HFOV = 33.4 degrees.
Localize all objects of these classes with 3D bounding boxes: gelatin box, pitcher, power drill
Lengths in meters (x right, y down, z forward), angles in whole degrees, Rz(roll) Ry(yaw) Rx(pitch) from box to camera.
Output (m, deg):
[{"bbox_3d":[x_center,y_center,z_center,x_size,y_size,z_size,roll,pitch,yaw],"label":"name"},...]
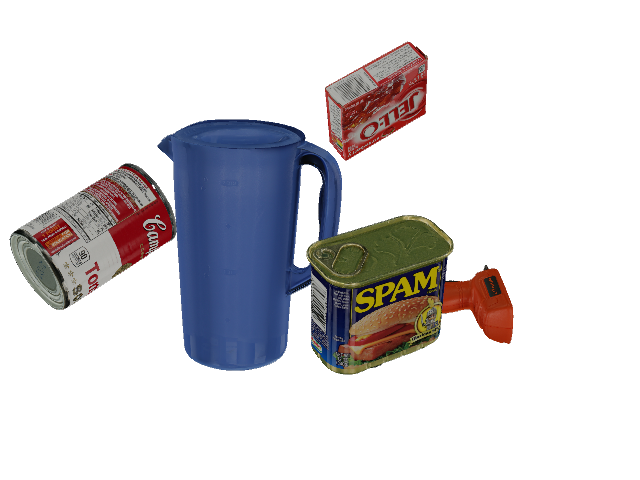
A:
[{"bbox_3d":[0.049,-0.117,0.902,0.089,0.030,0.073,-31,-29,-15],"label":"gelatin box"},{"bbox_3d":[-0.074,0.004,1.078,0.144,0.243,0.149,-9,21,-30],"label":"pitcher"},{"bbox_3d":[0.120,0.083,1.213,0.187,0.057,0.184,-1,27,-1],"label":"power drill"}]

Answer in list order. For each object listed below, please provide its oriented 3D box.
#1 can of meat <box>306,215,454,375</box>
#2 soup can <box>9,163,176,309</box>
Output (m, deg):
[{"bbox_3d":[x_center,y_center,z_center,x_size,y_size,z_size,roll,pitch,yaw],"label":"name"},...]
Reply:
[{"bbox_3d":[0.041,0.039,0.763,0.102,0.084,0.057,-17,38,-24],"label":"can of meat"},{"bbox_3d":[-0.166,-0.004,0.782,0.102,0.068,0.069,-36,20,-30],"label":"soup can"}]
